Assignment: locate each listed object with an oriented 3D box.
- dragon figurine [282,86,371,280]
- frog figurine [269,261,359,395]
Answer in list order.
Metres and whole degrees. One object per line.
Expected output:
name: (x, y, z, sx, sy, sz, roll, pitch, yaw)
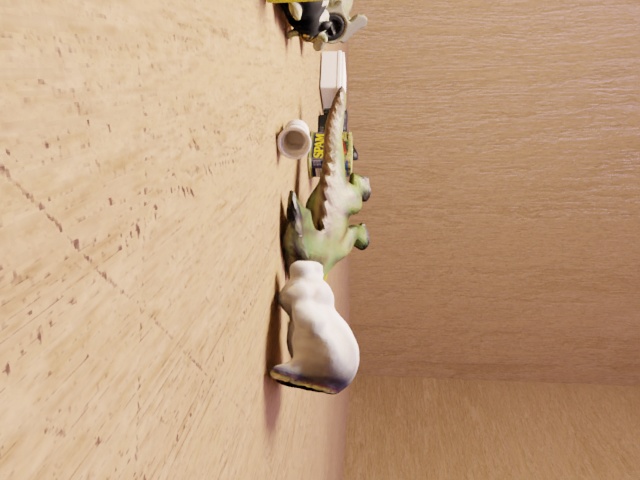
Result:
dragon figurine: (0.002, -0.040, 0.802, 0.244, 0.122, 0.407, -32, 121, -74)
frog figurine: (-0.001, 0.111, 0.665, 0.135, 0.123, 0.162, 46, 54, -55)
